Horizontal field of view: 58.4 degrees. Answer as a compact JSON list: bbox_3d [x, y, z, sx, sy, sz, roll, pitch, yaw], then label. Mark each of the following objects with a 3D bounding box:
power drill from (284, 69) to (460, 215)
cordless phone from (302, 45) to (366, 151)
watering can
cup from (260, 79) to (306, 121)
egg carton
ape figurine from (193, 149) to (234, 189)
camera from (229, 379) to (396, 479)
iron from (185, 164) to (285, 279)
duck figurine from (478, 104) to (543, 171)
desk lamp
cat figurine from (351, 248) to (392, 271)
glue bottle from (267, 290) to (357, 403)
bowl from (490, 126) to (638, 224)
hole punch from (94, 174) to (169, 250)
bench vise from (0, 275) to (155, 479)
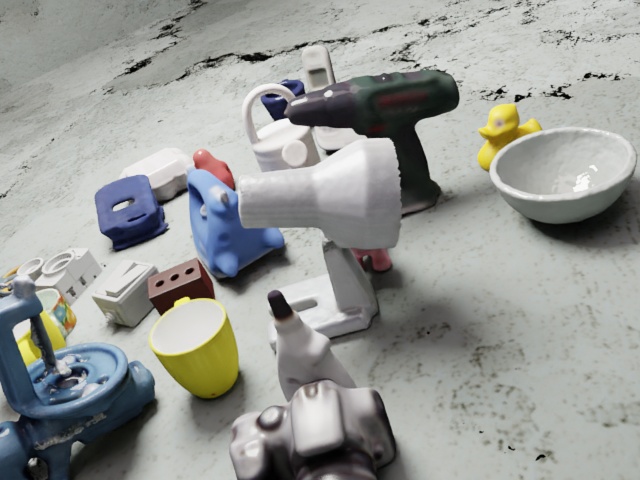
[{"bbox_3d":[0.087,-0.134,0.796,0.229,0.209,0.075,-21,34,0],"label":"power drill"},{"bbox_3d":[0.047,-0.254,1.004,0.147,0.185,0.094,-6,37,21],"label":"cordless phone"},{"bbox_3d":[-0.055,-0.152,0.908,0.101,0.194,0.172,-38,38,-24],"label":"watering can"},{"bbox_3d":[-0.063,-0.269,1.162,0.091,0.095,0.117,-13,35,10],"label":"cup"},{"bbox_3d":[-0.312,-0.120,1.107,0.150,0.069,0.107,-32,36,-16],"label":"egg carton"},{"bbox_3d":[-0.199,-0.125,1.035,0.078,0.092,0.075,-34,36,-19],"label":"ape figurine"},{"bbox_3d":[-0.005,0.197,0.481,0.143,0.101,0.136,-17,34,5],"label":"camera"},{"bbox_3d":[-0.160,-0.051,0.868,0.119,0.142,0.257,-32,36,-16],"label":"iron"},{"bbox_3d":[0.277,-0.160,0.844,0.104,0.086,0.077,-25,34,-7],"label":"duck figurine"},{"bbox_3d":[0.006,0.002,0.645,0.203,0.214,0.118,-17,34,5],"label":"desk lamp"},{"bbox_3d":[0.051,-0.019,0.737,0.067,0.118,0.128,-11,35,13],"label":"cat figurine"},{"bbox_3d":[-0.013,0.112,0.539,0.077,0.173,0.037,4,41,31],"label":"glue bottle"},{"bbox_3d":[0.302,-0.070,0.717,0.167,0.075,0.167,-14,35,10],"label":"bowl"},{"bbox_3d":[-0.333,-0.052,1.004,0.108,0.091,0.101,-22,34,-2],"label":"hole punch"},{"bbox_3d":[-0.288,0.157,0.578,0.121,0.220,0.208,5,42,32],"label":"bench vise"}]
